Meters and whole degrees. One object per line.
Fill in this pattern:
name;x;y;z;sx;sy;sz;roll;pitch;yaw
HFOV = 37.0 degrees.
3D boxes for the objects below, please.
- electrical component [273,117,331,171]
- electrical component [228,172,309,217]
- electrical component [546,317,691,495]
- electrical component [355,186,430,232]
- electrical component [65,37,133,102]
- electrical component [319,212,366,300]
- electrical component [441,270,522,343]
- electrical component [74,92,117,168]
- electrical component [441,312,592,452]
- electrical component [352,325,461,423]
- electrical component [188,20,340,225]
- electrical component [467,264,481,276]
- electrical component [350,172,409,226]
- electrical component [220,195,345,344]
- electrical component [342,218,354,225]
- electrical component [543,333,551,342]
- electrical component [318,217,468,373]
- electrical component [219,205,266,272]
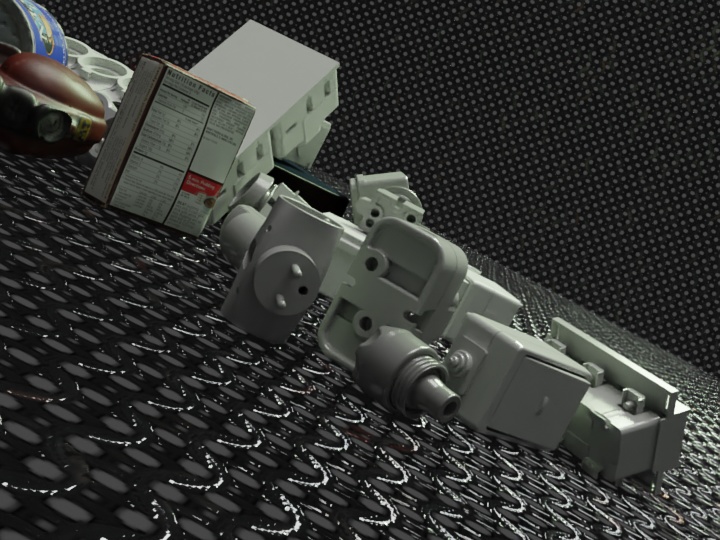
electrical component;-0.086;-0.150;1.075;0.096;0.061;0.062;31;7;28
electrical component;-0.079;-0.050;0.918;0.055;0.066;0.048;43;-33;-15
electrical component;0.159;0.095;0.747;0.063;0.078;0.121;-10;26;-28
electrical component;0.030;-0.047;0.939;0.066;0.048;0.055;28;14;2
electrical component;-0.265;-0.177;1.088;0.150;0.061;0.089;29;27;15
electrical component;0.000;0.000;0.909;0.109;0.056;0.109;28;6;3
electrical component;0.100;0.035;1.018;0.061;0.061;0.096;26;7;-15
electrical component;-0.184;-0.087;0.877;0.138;0.052;0.073;32;-17;31
electrical component;0.094;0.073;0.690;0.096;0.061;0.061;22;8;-41
electrical component;0.029;0.061;0.595;0.062;0.043;0.043;34;9;40
electrical component;-0.115;-0.133;0.973;0.105;0.186;0.060;30;-31;22
electrical component;0.086;0.017;1.114;0.054;0.059;0.095;28;7;8
electrical component;0.023;-0.039;1.052;0.056;0.108;0.108;-6;8;0
electrical component;-0.043;0.003;0.611;0.043;0.077;0.079;26;7;-12
electrical component;-0.030;-0.040;1.173;0.064;0.042;0.081;24;8;-41
electrical component;0.188;0.091;0.961;0.050;0.055;0.089;27;6;-4
electrical component;0.023;0.020;0.670;0.054;0.095;0.059;30;7;23
electrical component;-0.079;-0.019;0.791;0.043;0.043;0.081;23;8;-33
